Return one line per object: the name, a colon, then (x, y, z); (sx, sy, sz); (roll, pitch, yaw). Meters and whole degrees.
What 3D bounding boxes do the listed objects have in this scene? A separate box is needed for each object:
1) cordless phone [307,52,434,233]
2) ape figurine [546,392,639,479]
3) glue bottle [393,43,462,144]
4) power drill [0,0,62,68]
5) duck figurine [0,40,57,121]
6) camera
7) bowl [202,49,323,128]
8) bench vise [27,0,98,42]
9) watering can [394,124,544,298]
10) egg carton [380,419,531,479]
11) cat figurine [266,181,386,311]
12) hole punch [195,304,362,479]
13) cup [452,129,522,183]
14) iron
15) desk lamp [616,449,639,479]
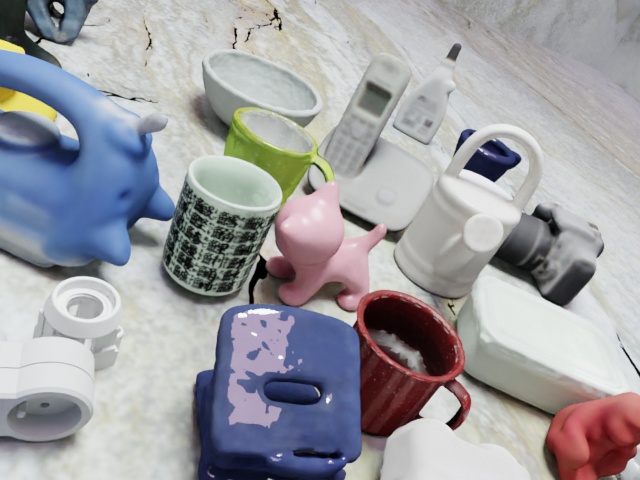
cordless phone: (0.081, -0.114, 0.686); (0.147, 0.185, 0.094); (28, 32, 2)
ape figurine: (0.246, 0.167, 0.495); (0.078, 0.092, 0.076); (22, 32, -8)
glue bottle: (0.197, -0.256, 0.986); (0.078, 0.173, 0.037); (30, 32, 5)
power drill: (-0.319, -0.291, 0.620); (0.229, 0.208, 0.076); (33, 32, 9)
duck figurine: (-0.301, -0.147, 0.544); (0.077, 0.086, 0.105); (43, 35, 24)
camera: (0.294, -0.006, 0.770); (0.137, 0.100, 0.143); (24, 32, -5)
bowl: (-0.084, -0.183, 0.767); (0.168, 0.074, 0.167); (19, 33, -13)
bench vise: (-0.357, -0.375, 0.702); (0.208, 0.219, 0.121); (-1, 42, -37)
watering can: (0.170, -0.032, 0.627); (0.101, 0.194, 0.172); (14, 34, -20)
egg carton: (0.085, 0.189, 0.367); (0.107, 0.069, 0.150); (24, 32, -5)
cat figurine: (0.005, 0.002, 0.528); (0.128, 0.117, 0.067); (5, 38, -31)
hole punch: (-0.022, 0.107, 0.383); (0.109, 0.091, 0.101); (12, 35, -23)
cup: (0.248, -0.108, 0.887); (0.118, 0.095, 0.091); (7, 37, -29)
iron: (-0.240, -0.088, 0.453); (0.258, 0.141, 0.119); (26, 32, -2)
desk lamp: (0.348, 0.161, 0.464); (0.204, 0.213, 0.117); (-5, 44, -41)
